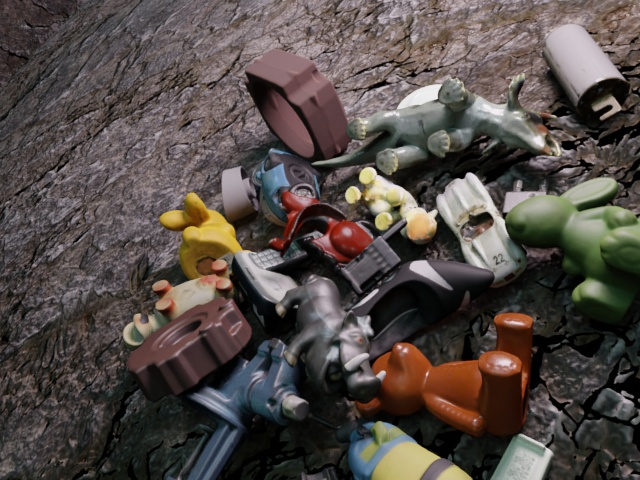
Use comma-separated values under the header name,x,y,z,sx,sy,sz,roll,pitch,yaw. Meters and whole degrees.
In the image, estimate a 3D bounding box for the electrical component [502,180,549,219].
name,x,y,z,sx,sy,sz,roll,pitch,yaw
electrical component,0.300,-0.049,0.777,0.063,0.021,0.094,2,54,31

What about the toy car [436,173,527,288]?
name,x,y,z,sx,sy,sz,roll,pitch,yaw
toy car,0.224,-0.020,0.759,0.073,0.056,0.202,-38,42,21

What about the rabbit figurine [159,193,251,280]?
name,x,y,z,sx,sy,sz,roll,pitch,yaw
rabbit figurine,-0.206,-0.001,0.953,0.122,0.162,0.173,-38,25,13

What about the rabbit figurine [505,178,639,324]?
name,x,y,z,sx,sy,sz,roll,pitch,yaw
rabbit figurine,0.318,-0.013,0.649,0.170,0.121,0.159,30,53,27

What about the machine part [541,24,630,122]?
name,x,y,z,sx,sy,sz,roll,pitch,yaw
machine part,0.422,-0.273,0.862,0.079,0.079,0.243,-19,45,15

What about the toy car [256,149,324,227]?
name,x,y,z,sx,sy,sz,roll,pitch,yaw
toy car,-0.057,-0.078,0.955,0.103,0.109,0.162,-50,39,35

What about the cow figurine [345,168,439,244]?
name,x,y,z,sx,sy,sz,roll,pitch,yaw
cow figurine,0.125,-0.042,0.831,0.168,0.098,0.068,44,108,38

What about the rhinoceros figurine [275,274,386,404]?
name,x,y,z,sx,sy,sz,roll,pitch,yaw
rhinoceros figurine,0.015,0.123,0.664,0.112,0.073,0.190,-33,40,4

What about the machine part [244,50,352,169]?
name,x,y,z,sx,sy,sz,roll,pitch,yaw
machine part,-0.039,-0.247,1.014,0.087,0.201,0.201,-42,44,-12

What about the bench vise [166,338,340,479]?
name,x,y,z,sx,sy,sz,roll,pitch,yaw
bench vise,-0.118,0.241,0.686,0.224,0.128,0.240,12,58,38

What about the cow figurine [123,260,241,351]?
name,x,y,z,sx,sy,sz,roll,pitch,yaw
cow figurine,-0.222,0.125,0.869,0.195,0.127,0.086,-22,39,-10

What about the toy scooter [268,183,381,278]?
name,x,y,z,sx,sy,sz,roll,pitch,yaw
toy scooter,-0.002,-0.002,0.818,0.184,0.075,0.135,36,50,9

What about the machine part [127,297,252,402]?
name,x,y,z,sx,sy,sz,roll,pitch,yaw
machine part,-0.182,0.144,0.741,0.179,0.056,0.179,-28,14,8

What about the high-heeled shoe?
name,x,y,z,sx,sy,sz,roll,pitch,yaw
high-heeled shoe,0.100,0.107,0.696,0.249,0.086,0.145,-24,21,35

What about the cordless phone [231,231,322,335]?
name,x,y,z,sx,sy,sz,roll,pitch,yaw
cordless phone,-0.034,0.053,0.850,0.184,0.088,0.147,-24,41,-18

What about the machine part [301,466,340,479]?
name,x,y,z,sx,sy,sz,roll,pitch,yaw
machine part,-0.030,0.328,0.629,0.139,0.039,0.084,-31,52,0

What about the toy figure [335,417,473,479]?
name,x,y,z,sx,sy,sz,roll,pitch,yaw
toy figure,0.090,0.253,0.582,0.089,0.082,0.180,-56,32,-3

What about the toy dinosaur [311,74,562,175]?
name,x,y,z,sx,sy,sz,roll,pitch,yaw
toy dinosaur,0.184,-0.179,0.887,0.405,0.131,0.192,-1,7,45

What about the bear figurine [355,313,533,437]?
name,x,y,z,sx,sy,sz,roll,pitch,yaw
bear figurine,0.139,0.152,0.627,0.196,0.131,0.120,8,27,30

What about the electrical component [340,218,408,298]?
name,x,y,z,sx,sy,sz,roll,pitch,yaw
electrical component,0.085,0.026,0.750,0.119,0.075,0.048,-38,80,-5
